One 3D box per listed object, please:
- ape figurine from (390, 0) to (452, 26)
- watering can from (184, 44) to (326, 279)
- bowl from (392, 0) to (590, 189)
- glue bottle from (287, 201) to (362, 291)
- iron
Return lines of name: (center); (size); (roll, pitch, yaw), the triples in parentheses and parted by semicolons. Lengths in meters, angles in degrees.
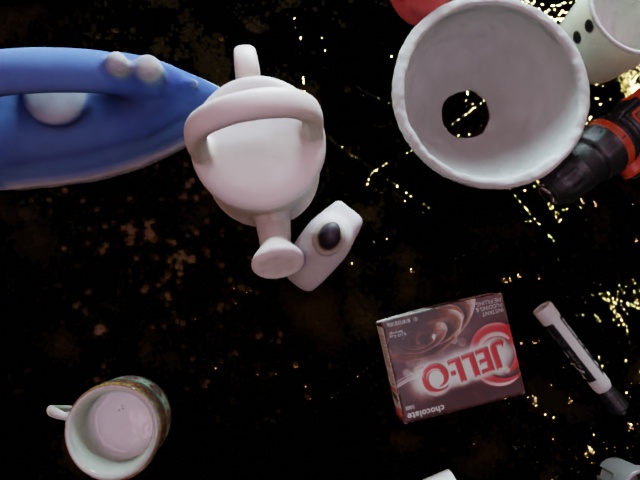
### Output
ape figurine: (0.095, -0.239, 0.504); (0.078, 0.092, 0.076); (9, 85, -3)
watering can: (-0.042, -0.062, 0.429); (0.101, 0.194, 0.173); (-31, 88, -5)
bowl: (0.141, -0.121, 0.506); (0.167, 0.074, 0.167); (0, 85, -4)
glue bottle: (0.004, 0.002, 0.437); (0.037, 0.173, 0.078); (37, 84, 0)
iron: (-0.199, -0.116, 0.450); (0.258, 0.141, 0.119); (-8, 86, -4)
